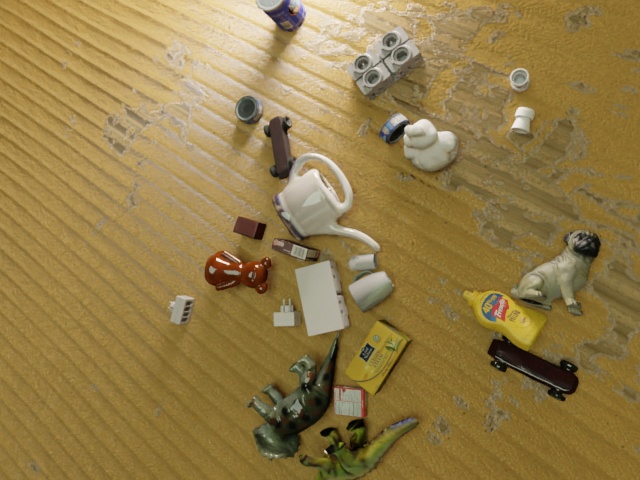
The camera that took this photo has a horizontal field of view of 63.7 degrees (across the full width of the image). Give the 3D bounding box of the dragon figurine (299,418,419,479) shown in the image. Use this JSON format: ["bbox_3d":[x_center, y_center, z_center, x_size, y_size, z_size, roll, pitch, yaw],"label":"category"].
[{"bbox_3d":[0.099,0.610,1.327,0.407,0.123,0.242,-21,93,21],"label":"dragon figurine"}]

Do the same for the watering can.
[{"bbox_3d":[0.004,-0.073,1.442,0.222,0.104,0.350,-33,79,17],"label":"watering can"}]

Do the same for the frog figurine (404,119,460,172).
[{"bbox_3d":[0.280,-0.241,1.312,0.137,0.159,0.123,-1,86,23],"label":"frog figurine"}]
